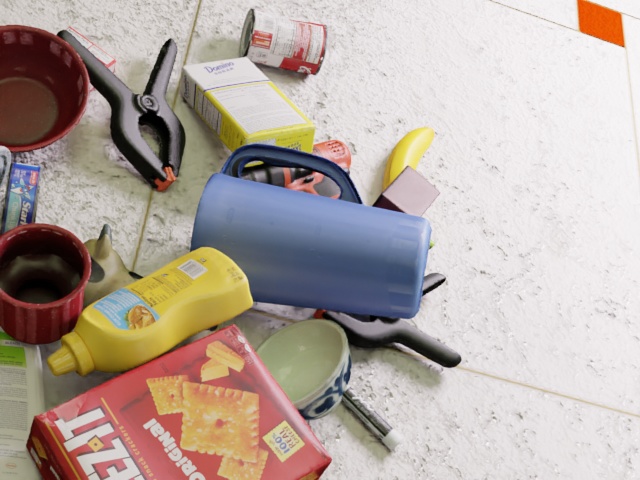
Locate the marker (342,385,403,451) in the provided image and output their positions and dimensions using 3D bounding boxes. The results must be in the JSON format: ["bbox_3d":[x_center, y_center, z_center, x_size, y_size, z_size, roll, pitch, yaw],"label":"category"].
[{"bbox_3d":[0.040,0.176,1.142,0.121,0.020,0.020,44,52,11],"label":"marker"}]

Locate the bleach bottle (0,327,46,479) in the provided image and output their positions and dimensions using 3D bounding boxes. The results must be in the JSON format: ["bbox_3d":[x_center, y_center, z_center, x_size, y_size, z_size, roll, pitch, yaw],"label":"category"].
[{"bbox_3d":[-0.299,0.136,1.001,0.102,0.068,0.251,8,52,-18],"label":"bleach bottle"}]

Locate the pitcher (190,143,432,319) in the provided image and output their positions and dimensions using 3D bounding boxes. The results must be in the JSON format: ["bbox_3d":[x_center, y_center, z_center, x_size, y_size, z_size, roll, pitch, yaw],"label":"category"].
[{"bbox_3d":[-0.007,0.001,1.122,0.243,0.149,0.145,9,34,6],"label":"pitcher"}]

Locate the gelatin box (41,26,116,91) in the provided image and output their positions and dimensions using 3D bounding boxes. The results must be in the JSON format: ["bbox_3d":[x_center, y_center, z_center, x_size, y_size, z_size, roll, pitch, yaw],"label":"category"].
[{"bbox_3d":[-0.296,-0.203,1.263,0.073,0.030,0.089,35,51,5],"label":"gelatin box"}]

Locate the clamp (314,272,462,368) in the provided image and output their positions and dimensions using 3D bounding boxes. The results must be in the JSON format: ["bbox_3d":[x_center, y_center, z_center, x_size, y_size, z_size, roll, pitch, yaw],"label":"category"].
[{"bbox_3d":[0.081,0.095,1.204,0.171,0.039,0.120,-5,53,-19],"label":"clamp"}]

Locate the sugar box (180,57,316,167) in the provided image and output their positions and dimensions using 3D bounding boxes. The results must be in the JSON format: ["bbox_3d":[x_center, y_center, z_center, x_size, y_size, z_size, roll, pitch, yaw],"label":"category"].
[{"bbox_3d":[-0.089,-0.156,1.271,0.093,0.048,0.176,-13,39,-28],"label":"sugar box"}]

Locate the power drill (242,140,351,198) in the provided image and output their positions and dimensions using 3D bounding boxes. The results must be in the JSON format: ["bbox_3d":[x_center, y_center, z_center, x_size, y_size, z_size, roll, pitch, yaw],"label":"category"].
[{"bbox_3d":[-0.007,-0.030,1.243,0.184,0.057,0.188,-19,66,-32],"label":"power drill"}]

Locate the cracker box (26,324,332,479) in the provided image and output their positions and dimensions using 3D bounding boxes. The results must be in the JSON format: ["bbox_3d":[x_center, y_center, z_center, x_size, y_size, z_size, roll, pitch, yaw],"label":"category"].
[{"bbox_3d":[-0.122,0.187,0.940,0.213,0.072,0.164,-23,66,-33],"label":"cracker box"}]

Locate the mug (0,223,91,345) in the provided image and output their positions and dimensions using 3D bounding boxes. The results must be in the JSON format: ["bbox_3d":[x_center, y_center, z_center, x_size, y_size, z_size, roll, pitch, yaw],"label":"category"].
[{"bbox_3d":[-0.271,0.038,0.992,0.117,0.082,0.093,31,54,8],"label":"mug"}]

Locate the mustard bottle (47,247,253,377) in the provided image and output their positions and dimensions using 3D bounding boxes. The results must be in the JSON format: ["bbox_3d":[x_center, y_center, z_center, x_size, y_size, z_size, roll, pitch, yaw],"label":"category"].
[{"bbox_3d":[-0.164,0.074,0.993,0.191,0.058,0.096,-28,35,-26],"label":"mustard bottle"}]

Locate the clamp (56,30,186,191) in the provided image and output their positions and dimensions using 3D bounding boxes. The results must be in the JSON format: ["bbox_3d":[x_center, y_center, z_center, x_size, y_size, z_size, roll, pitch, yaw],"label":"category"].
[{"bbox_3d":[-0.203,-0.158,1.250,0.164,0.036,0.210,-15,75,-45],"label":"clamp"}]

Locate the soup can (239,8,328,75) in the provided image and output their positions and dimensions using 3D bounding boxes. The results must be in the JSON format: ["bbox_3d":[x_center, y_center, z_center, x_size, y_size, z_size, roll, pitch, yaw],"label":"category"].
[{"bbox_3d":[-0.047,-0.256,1.380,0.102,0.069,0.068,10,54,-16],"label":"soup can"}]

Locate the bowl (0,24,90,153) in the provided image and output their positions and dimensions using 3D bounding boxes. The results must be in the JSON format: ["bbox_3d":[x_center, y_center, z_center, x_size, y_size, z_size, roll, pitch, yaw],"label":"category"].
[{"bbox_3d":[-0.336,-0.156,1.183,0.162,0.055,0.162,4,66,-9],"label":"bowl"}]

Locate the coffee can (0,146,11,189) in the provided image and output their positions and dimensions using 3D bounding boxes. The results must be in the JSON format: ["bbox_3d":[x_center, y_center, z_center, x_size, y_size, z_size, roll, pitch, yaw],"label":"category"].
[{"bbox_3d":[-0.403,-0.083,1.085,0.140,0.103,0.102,30,50,0],"label":"coffee can"}]

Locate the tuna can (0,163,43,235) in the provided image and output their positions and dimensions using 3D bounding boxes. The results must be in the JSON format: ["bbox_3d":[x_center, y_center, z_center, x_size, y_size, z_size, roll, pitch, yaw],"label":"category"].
[{"bbox_3d":[-0.309,-0.037,1.103,0.033,0.086,0.086,9,54,-16],"label":"tuna can"}]

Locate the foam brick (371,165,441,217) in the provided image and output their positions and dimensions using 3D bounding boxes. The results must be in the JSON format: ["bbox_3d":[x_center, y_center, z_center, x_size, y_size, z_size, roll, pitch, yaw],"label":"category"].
[{"bbox_3d":[0.093,-0.038,1.223,0.051,0.053,0.078,39,42,4],"label":"foam brick"}]

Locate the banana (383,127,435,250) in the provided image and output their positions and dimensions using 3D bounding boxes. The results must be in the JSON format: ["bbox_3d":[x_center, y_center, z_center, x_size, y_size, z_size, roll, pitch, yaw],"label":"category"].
[{"bbox_3d":[0.111,-0.076,1.342,0.069,0.037,0.197,28,49,-27],"label":"banana"}]
